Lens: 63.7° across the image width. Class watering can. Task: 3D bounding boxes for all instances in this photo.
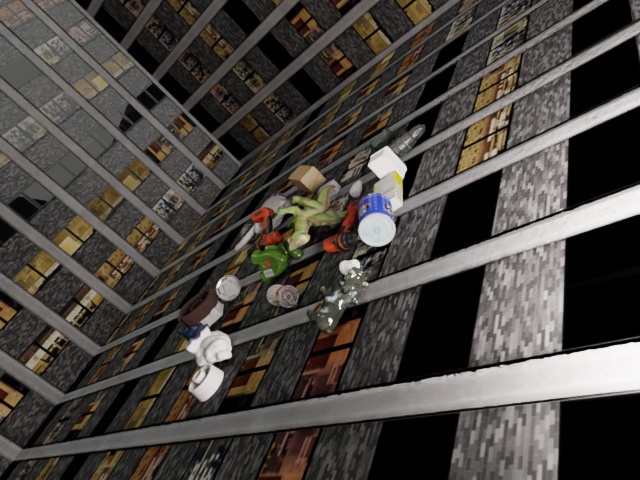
[{"bbox_3d":[-0.256,-0.092,2.369,0.343,0.103,0.229,-35,22,25],"label":"watering can"}]

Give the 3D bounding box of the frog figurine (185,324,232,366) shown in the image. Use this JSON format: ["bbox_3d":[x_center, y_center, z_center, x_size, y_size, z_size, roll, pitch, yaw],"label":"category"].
[{"bbox_3d":[-0.338,0.357,1.668,0.160,0.121,0.139,15,25,31],"label":"frog figurine"}]

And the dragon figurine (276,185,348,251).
[{"bbox_3d":[0.006,-0.093,1.847,0.244,0.119,0.417,17,43,37],"label":"dragon figurine"}]
